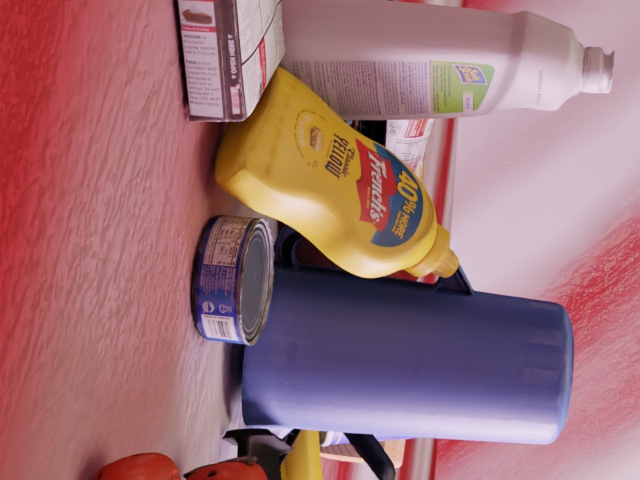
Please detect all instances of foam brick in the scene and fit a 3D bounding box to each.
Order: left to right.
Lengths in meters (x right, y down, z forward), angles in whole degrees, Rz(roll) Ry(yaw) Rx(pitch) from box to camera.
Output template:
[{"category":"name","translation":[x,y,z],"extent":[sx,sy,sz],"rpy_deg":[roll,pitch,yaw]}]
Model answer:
[{"category":"foam brick","translation":[-0.006,0.001,0.921],"extent":[0.053,0.051,0.078],"rpy_deg":[-53,147,-73]}]

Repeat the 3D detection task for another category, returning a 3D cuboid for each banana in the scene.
[{"category":"banana","translation":[-0.014,0.177,0.937],"extent":[0.069,0.037,0.198],"rpy_deg":[24,61,-62]}]

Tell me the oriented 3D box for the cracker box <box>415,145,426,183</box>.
[{"category":"cracker box","translation":[0.088,-0.096,1.311],"extent":[0.213,0.072,0.164],"rpy_deg":[-49,144,-73]}]

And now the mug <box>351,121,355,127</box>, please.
[{"category":"mug","translation":[0.063,-0.133,1.096],"extent":[0.081,0.093,0.117],"rpy_deg":[31,42,-72]}]

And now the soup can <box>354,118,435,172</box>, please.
[{"category":"soup can","translation":[0.064,-0.096,0.979],"extent":[0.068,0.068,0.102],"rpy_deg":[-71,179,-51]}]

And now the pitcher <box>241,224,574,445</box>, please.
[{"category":"pitcher","translation":[0.065,0.079,0.814],"extent":[0.149,0.243,0.145],"rpy_deg":[89,8,-56]}]

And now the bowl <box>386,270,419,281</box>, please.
[{"category":"bowl","translation":[0.067,-0.020,1.067],"extent":[0.162,0.055,0.162],"rpy_deg":[61,3,-6]}]

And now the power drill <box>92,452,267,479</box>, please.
[{"category":"power drill","translation":[-0.060,0.202,0.595],"extent":[0.187,0.057,0.184],"rpy_deg":[27,48,-81]}]

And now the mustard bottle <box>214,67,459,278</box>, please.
[{"category":"mustard bottle","translation":[0.022,-0.029,0.730],"extent":[0.191,0.058,0.096],"rpy_deg":[34,48,-24]}]

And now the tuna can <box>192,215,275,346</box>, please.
[{"category":"tuna can","translation":[-0.057,0.026,0.712],"extent":[0.086,0.034,0.086],"rpy_deg":[5,90,-79]}]

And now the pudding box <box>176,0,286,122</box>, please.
[{"category":"pudding box","translation":[-0.052,-0.135,0.652],"extent":[0.113,0.039,0.090],"rpy_deg":[-72,162,-56]}]

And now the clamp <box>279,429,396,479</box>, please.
[{"category":"clamp","translation":[-0.012,0.137,0.890],"extent":[0.039,0.120,0.171],"rpy_deg":[85,-7,-57]}]

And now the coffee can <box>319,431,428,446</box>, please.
[{"category":"coffee can","translation":[0.064,0.135,0.993],"extent":[0.103,0.140,0.103],"rpy_deg":[178,-90,-78]}]

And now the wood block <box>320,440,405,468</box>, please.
[{"category":"wood block","translation":[0.040,0.193,1.148],"extent":[0.206,0.091,0.090],"rpy_deg":[56,41,-74]}]

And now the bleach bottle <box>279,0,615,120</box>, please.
[{"category":"bleach bottle","translation":[0.075,-0.121,0.749],"extent":[0.102,0.251,0.068],"rpy_deg":[74,24,-61]}]

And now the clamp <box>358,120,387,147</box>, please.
[{"category":"clamp","translation":[0.040,-0.022,0.904],"extent":[0.164,0.036,0.210],"rpy_deg":[-77,169,-51]}]
